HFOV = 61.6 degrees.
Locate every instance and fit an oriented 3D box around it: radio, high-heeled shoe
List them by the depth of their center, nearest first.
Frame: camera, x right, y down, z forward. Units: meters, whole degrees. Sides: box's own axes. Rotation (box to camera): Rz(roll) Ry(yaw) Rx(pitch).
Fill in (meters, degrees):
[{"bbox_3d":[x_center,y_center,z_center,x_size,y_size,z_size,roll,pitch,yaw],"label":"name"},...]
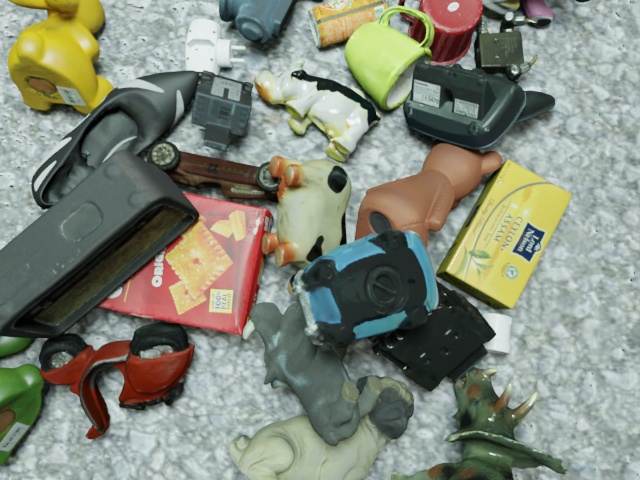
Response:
[{"bbox_3d":[-0.255,0.009,0.596,0.229,0.131,0.073,-42,81,-4],"label":"radio"},{"bbox_3d":[-0.256,-0.133,0.678,0.249,0.145,0.086,-38,115,5],"label":"high-heeled shoe"}]

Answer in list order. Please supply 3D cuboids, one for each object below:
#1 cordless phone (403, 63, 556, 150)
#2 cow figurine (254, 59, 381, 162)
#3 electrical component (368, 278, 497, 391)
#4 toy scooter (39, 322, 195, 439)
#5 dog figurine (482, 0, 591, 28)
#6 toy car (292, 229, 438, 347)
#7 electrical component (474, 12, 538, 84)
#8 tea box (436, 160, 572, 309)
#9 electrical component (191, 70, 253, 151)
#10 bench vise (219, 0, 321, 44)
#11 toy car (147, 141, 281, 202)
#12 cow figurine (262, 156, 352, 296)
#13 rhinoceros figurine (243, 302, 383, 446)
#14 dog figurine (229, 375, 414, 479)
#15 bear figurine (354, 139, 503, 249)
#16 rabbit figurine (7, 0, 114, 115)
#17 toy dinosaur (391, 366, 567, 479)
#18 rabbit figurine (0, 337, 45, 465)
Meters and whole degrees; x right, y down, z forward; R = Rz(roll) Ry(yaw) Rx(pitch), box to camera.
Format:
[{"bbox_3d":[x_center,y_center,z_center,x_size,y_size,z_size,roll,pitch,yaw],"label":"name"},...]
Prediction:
[{"bbox_3d":[0.218,-0.190,0.717,0.184,0.088,0.147,-21,37,-36],"label":"cordless phone"},{"bbox_3d":[-0.003,-0.190,0.727,0.167,0.068,0.098,38,77,2],"label":"cow figurine"},{"bbox_3d":[0.141,0.116,0.654,0.134,0.058,0.115,35,109,-28],"label":"electrical component"},{"bbox_3d":[-0.246,0.178,0.668,0.184,0.075,0.135,-5,98,-9],"label":"toy scooter"},{"bbox_3d":[0.303,-0.420,0.738,0.191,0.108,0.219,12,77,-17],"label":"dog figurine"},{"bbox_3d":[0.041,0.056,0.587,0.162,0.103,0.109,-19,89,-22],"label":"toy car"},{"bbox_3d":[0.259,-0.267,0.749,0.078,0.045,0.102,4,81,-1],"label":"electrical component"},{"bbox_3d":[0.236,-0.005,0.698,0.098,0.068,0.169,29,82,4],"label":"tea box"},{"bbox_3d":[-0.129,-0.168,0.698,0.075,0.047,0.119,14,38,-10],"label":"electrical component"},{"bbox_3d":[-0.101,-0.389,0.733,0.241,0.129,0.223,23,83,-3],"label":"bench vise"},{"bbox_3d":[-0.126,-0.083,0.702,0.202,0.089,0.053,12,82,0],"label":"toy car"},{"bbox_3d":[-0.001,-0.002,0.661,0.127,0.086,0.194,-2,106,-24],"label":"cow figurine"},{"bbox_3d":[-0.015,0.142,0.625,0.190,0.073,0.112,50,116,28],"label":"rhinoceros figurine"},{"bbox_3d":[0.006,0.229,0.657,0.172,0.121,0.190,34,71,-4],"label":"dog figurine"},{"bbox_3d":[0.139,-0.048,0.696,0.120,0.131,0.196,27,47,37],"label":"bear figurine"},{"bbox_3d":[-0.348,-0.276,0.714,0.122,0.162,0.173,6,64,13],"label":"rabbit figurine"},{"bbox_3d":[0.133,0.298,0.543,0.131,0.192,0.405,45,40,4],"label":"toy dinosaur"},{"bbox_3d":[-0.434,0.168,0.655,0.170,0.121,0.159,27,78,19],"label":"rabbit figurine"}]
